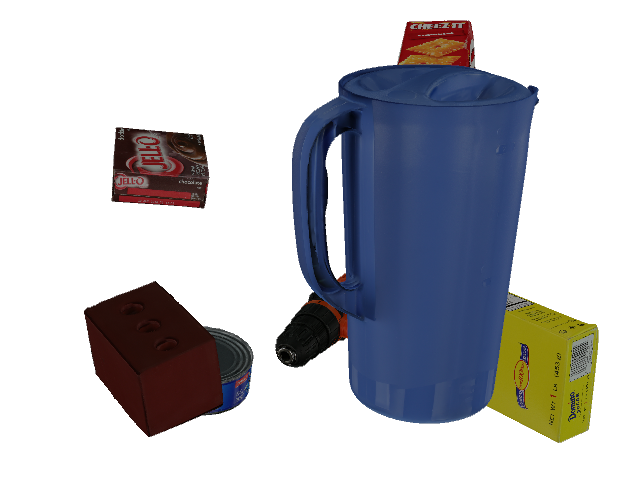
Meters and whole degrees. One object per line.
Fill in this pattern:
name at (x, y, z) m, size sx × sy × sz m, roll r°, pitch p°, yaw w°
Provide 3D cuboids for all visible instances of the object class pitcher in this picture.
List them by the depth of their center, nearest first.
pitcher at (0.067, 0.003, 0.750) m, size 0.149 × 0.243 × 0.144 m, roll 6°, pitch 21°, yaw 13°

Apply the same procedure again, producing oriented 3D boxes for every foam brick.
foam brick at (-0.102, 0.071, 0.651) m, size 0.052 × 0.051 × 0.078 m, roll -22°, pitch 37°, yaw -29°

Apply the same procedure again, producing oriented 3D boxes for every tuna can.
tuna can at (-0.099, 0.107, 0.877) m, size 0.086 × 0.034 × 0.086 m, roll 6°, pitch 26°, yaw -3°

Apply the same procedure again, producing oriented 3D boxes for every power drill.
power drill at (0.066, 0.093, 1.112) m, size 0.188 × 0.057 × 0.184 m, roll 11°, pitch 28°, yaw 25°

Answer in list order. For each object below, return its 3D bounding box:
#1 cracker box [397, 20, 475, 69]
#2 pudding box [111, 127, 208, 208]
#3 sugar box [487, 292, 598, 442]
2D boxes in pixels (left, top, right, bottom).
cracker box at (0.108, -0.094, 0.975) m, size 0.072 × 0.164 × 0.213 m, roll 0°, pitch 27°, yaw 10°
pudding box at (-0.158, -0.072, 1.046) m, size 0.090 × 0.039 × 0.113 m, roll 5°, pitch 24°, yaw -12°
sugar box at (0.146, 0.090, 0.893) m, size 0.048 × 0.093 × 0.176 m, roll -14°, pitch 23°, yaw -39°
